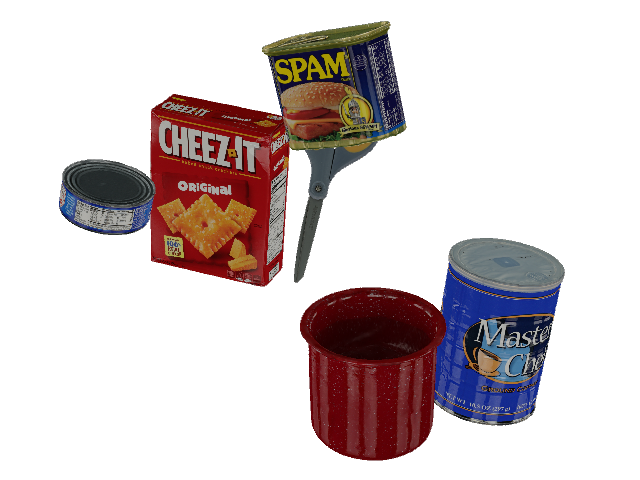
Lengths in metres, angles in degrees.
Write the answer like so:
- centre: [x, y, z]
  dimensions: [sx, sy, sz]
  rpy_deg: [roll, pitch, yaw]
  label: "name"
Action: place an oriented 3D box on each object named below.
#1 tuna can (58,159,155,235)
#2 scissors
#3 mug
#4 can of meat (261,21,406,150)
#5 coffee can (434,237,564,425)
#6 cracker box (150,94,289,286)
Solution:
- centre: [-0.197, -0.040, 0.987]
  dimensions: [0.086, 0.034, 0.086]
  rpy_deg: [12, 28, -7]
  label: "tuna can"
- centre: [0.017, -0.059, 1.078]
  dimensions: [0.096, 0.202, 0.016]
  rpy_deg: [-3, -11, 0]
  label: "scissors"
- centre: [0.041, 0.083, 0.704]
  dimensions: [0.093, 0.081, 0.117]
  rpy_deg: [18, 32, 32]
  label: "mug"
- centre: [0.012, -0.119, 0.830]
  dimensions: [0.102, 0.084, 0.057]
  rpy_deg: [0, 21, 37]
  label: "can of meat"
- centre: [0.158, 0.081, 0.972]
  dimensions: [0.103, 0.140, 0.103]
  rpy_deg: [6, 23, -3]
  label: "coffee can"
- centre: [-0.129, -0.060, 1.340]
  dimensions: [0.164, 0.214, 0.072]
  rpy_deg: [13, 29, 16]
  label: "cracker box"
